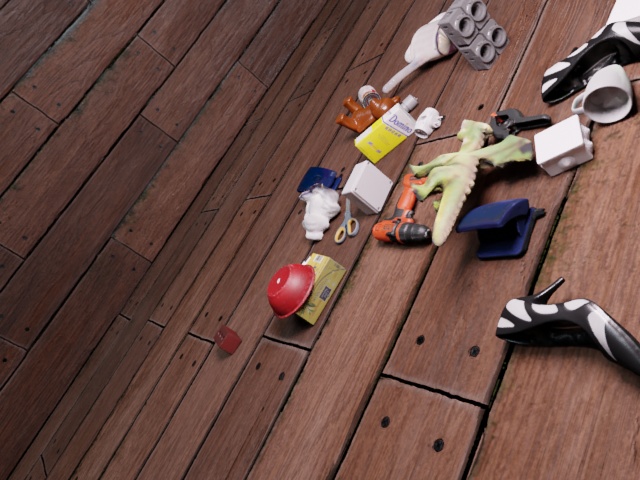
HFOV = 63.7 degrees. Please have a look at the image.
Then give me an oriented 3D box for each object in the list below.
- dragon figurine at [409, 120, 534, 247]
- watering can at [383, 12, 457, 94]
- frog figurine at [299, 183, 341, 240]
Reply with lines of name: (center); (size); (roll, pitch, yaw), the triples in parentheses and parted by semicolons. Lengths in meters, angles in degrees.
dragon figurine: (0.319, -0.145, 1.061); (0.240, 0.120, 0.420); (-31, 26, 22)
watering can: (0.352, -0.621, 1.687); (0.351, 0.103, 0.225); (-57, 27, -12)
frog figurine: (0.005, -0.080, 1.581); (0.136, 0.122, 0.161); (-20, 75, 35)
